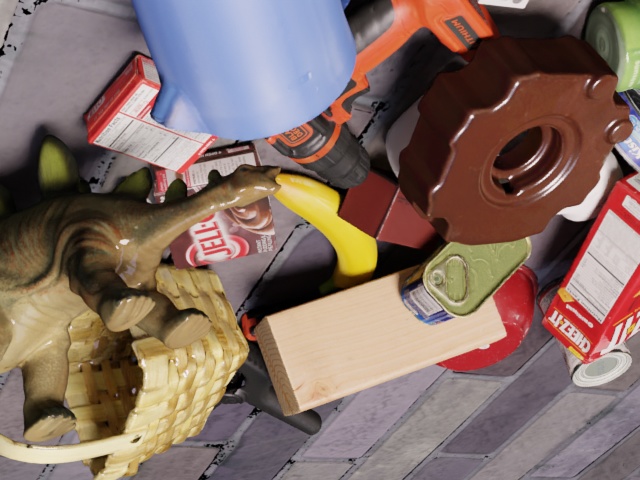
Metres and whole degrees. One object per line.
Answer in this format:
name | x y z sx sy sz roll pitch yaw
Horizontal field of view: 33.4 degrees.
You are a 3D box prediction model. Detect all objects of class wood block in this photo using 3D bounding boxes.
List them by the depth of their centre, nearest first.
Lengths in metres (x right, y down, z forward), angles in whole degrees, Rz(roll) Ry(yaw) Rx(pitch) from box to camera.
wood block | 0.054 0.087 0.996 0.206 0.091 0.090 -18 172 -14

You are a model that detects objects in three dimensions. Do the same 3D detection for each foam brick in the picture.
foam brick | 0.066 -0.027 0.911 0.078 0.051 0.053 13 104 -45

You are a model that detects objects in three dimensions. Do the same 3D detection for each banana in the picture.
banana | 0.012 -0.003 0.957 0.069 0.037 0.197 -20 143 3

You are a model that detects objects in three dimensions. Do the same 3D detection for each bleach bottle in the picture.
bleach bottle | 0.178 -0.062 0.923 0.250 0.068 0.103 18 132 -40

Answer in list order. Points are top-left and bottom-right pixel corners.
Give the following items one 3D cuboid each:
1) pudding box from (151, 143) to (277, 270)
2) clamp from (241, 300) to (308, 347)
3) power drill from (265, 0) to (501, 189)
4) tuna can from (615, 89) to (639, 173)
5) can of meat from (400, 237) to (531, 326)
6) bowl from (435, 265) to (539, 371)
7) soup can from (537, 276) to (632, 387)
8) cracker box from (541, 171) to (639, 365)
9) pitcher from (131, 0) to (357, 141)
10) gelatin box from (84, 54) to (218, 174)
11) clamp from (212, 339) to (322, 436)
pudding box | -0.087 -0.026 0.888 0.090 0.039 0.113 -12 143 -4
clamp | 0.009 0.087 1.072 0.171 0.039 0.120 10 131 -29
power drill | 0.040 -0.121 0.797 0.188 0.057 0.184 -31 144 18
tuna can | 0.265 -0.094 0.892 0.086 0.086 0.034 24 126 -41
can of meat | 0.123 0.026 0.931 0.102 0.057 0.084 -44 180 -17
bowl | 0.161 0.091 1.120 0.162 0.055 0.162 -11 143 -8
soup can | 0.279 0.095 1.131 0.068 0.102 0.068 -10 143 -8
cracker box | 0.318 0.006 1.010 0.164 0.072 0.214 -26 149 -29
pitcher | -0.055 -0.191 0.626 0.145 0.149 0.243 -5 141 10
gelatin box | -0.119 -0.092 0.797 0.089 0.030 0.073 19 133 -38
clamp | -0.078 0.151 1.092 0.164 0.036 0.210 3 145 0
